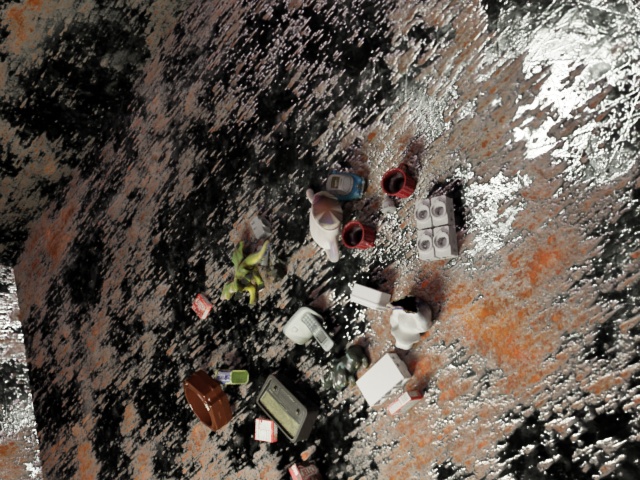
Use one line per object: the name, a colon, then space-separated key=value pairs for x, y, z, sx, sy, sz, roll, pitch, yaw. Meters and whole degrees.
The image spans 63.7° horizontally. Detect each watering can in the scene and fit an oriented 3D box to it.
watering can: x=0.006 y=-0.092 z=1.820 sx=0.104 sy=0.219 sz=0.355 roll=-13 pitch=59 yaw=-11

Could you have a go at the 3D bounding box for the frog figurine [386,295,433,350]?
frog figurine: x=0.279 y=0.256 z=1.579 sx=0.137 sy=0.125 sz=0.157 roll=-1 pitch=115 yaw=31

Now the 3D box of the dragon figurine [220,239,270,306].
dragon figurine: x=-0.302 y=0.100 z=2.034 sx=0.247 sy=0.122 sz=0.403 roll=54 pitch=126 yaw=43
